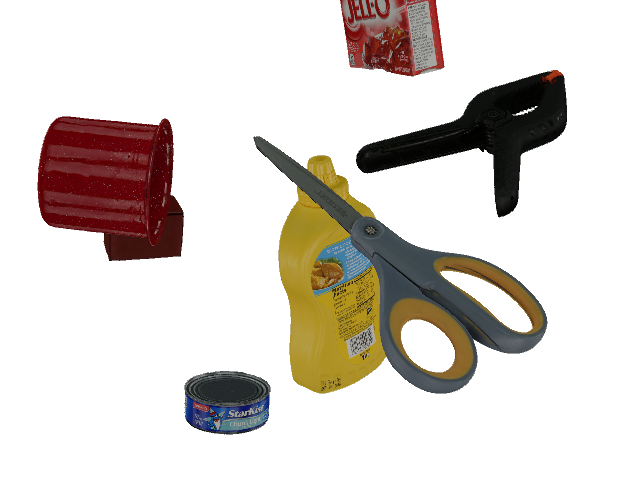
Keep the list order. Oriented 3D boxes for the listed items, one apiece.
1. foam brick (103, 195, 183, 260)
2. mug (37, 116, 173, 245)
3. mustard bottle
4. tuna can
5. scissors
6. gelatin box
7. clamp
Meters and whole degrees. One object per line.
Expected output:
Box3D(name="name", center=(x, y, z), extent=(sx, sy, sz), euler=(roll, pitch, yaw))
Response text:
Box3D(name="foam brick", center=(-0.188, -0.014, 1.127), extent=(0.078, 0.051, 0.053), euler=(-4, 24, -17))
Box3D(name="mug", center=(-0.155, -0.049, 0.788), extent=(0.081, 0.093, 0.117), euler=(6, 12, 1))
Box3D(name="mustard bottle", center=(0.009, 0.023, 0.870), extent=(0.096, 0.191, 0.058), euler=(-27, 32, -37))
Box3D(name="tuna can", center=(-0.093, 0.161, 1.063), extent=(0.086, 0.034, 0.086), euler=(3, 14, -1))
Box3D(name="scissors", center=(0.023, 0.013, 0.575), extent=(0.202, 0.016, 0.096), euler=(28, 52, 16))
Box3D(name="gelatin box", center=(0.046, -0.155, 0.739), extent=(0.030, 0.073, 0.089), euler=(-18, 21, -24))
Box3D(name="clamp", center=(0.158, -0.091, 0.938), extent=(0.209, 0.036, 0.165), euler=(-31, 39, -27))
